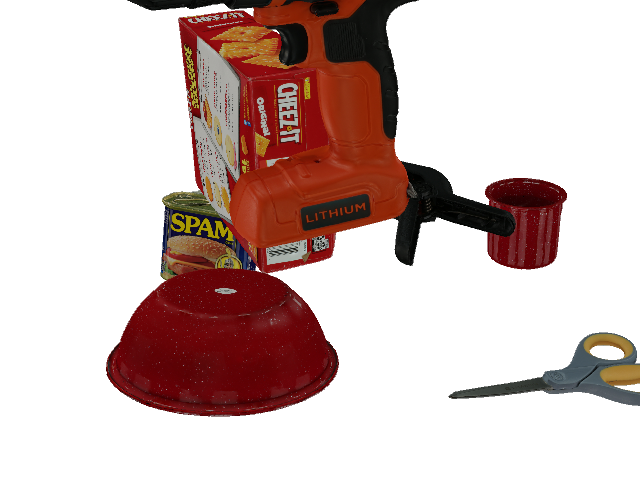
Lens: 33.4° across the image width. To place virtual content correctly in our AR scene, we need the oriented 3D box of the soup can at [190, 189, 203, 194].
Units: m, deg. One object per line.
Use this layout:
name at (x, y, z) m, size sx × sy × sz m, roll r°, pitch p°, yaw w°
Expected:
soup can at (-0.136, -0.006, 1.321) m, size 0.068 × 0.102 × 0.068 m, roll 0°, pitch 26°, yaw 0°

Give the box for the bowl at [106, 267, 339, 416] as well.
bowl at (-0.066, 0.060, 0.734) m, size 0.162 × 0.055 × 0.162 m, roll 1°, pitch 19°, yaw -1°

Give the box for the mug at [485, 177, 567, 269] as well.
mug at (0.245, -0.022, 1.250) m, size 0.093 × 0.081 × 0.117 m, roll 21°, pitch 33°, yaw 39°

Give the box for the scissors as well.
scissors at (0.195, 0.105, 0.882) m, size 0.201 × 0.016 × 0.096 m, roll 4°, pitch 29°, yaw -9°

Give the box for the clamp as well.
clamp at (0.111, -0.036, 1.044) m, size 0.120 × 0.039 × 0.171 m, roll -6°, pitch 34°, yaw -11°

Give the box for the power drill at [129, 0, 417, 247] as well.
power drill at (-0.014, -0.090, 0.574) m, size 0.184 × 0.188 × 0.057 m, roll -12°, pitch 37°, yaw -18°

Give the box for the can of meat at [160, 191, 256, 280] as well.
can of meat at (-0.113, 0.002, 1.093) m, size 0.102 × 0.084 × 0.057 m, roll 10°, pitch 16°, yaw 13°

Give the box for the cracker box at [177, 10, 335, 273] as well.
cracker box at (-0.056, -0.092, 0.905) m, size 0.072 × 0.164 × 0.214 m, roll -11°, pitch 26°, yaw -17°
